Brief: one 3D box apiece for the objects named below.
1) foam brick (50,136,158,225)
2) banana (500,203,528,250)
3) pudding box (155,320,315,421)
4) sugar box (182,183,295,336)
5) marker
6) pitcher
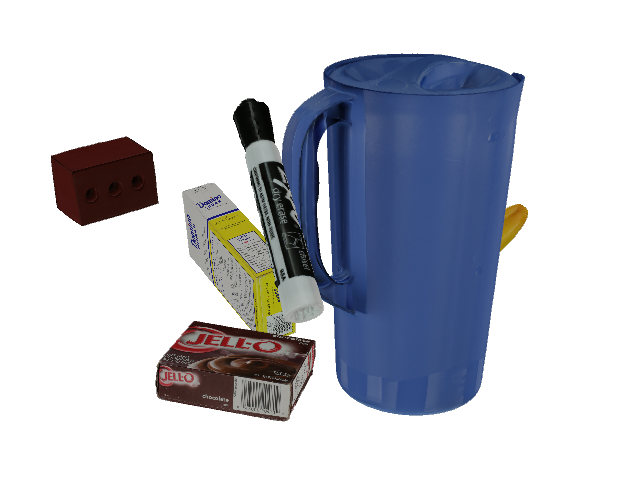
[{"bbox_3d":[-0.193,-0.054,0.951,0.078,0.053,0.051,-19,32,-29],"label":"foam brick"},{"bbox_3d":[0.116,0.035,1.016,0.198,0.037,0.069,-38,0,-4],"label":"banana"},{"bbox_3d":[-0.068,0.106,0.881,0.113,0.039,0.090,10,20,9],"label":"pudding box"},{"bbox_3d":[-0.087,0.021,1.120,0.048,0.093,0.176,-19,41,-21],"label":"sugar box"},{"bbox_3d":[-0.022,-0.018,0.513,0.020,0.121,0.020,-12,-28,-7],"label":"marker"},{"bbox_3d":[0.058,-0.003,0.744,0.149,0.243,0.145,4,21,9],"label":"pitcher"}]
